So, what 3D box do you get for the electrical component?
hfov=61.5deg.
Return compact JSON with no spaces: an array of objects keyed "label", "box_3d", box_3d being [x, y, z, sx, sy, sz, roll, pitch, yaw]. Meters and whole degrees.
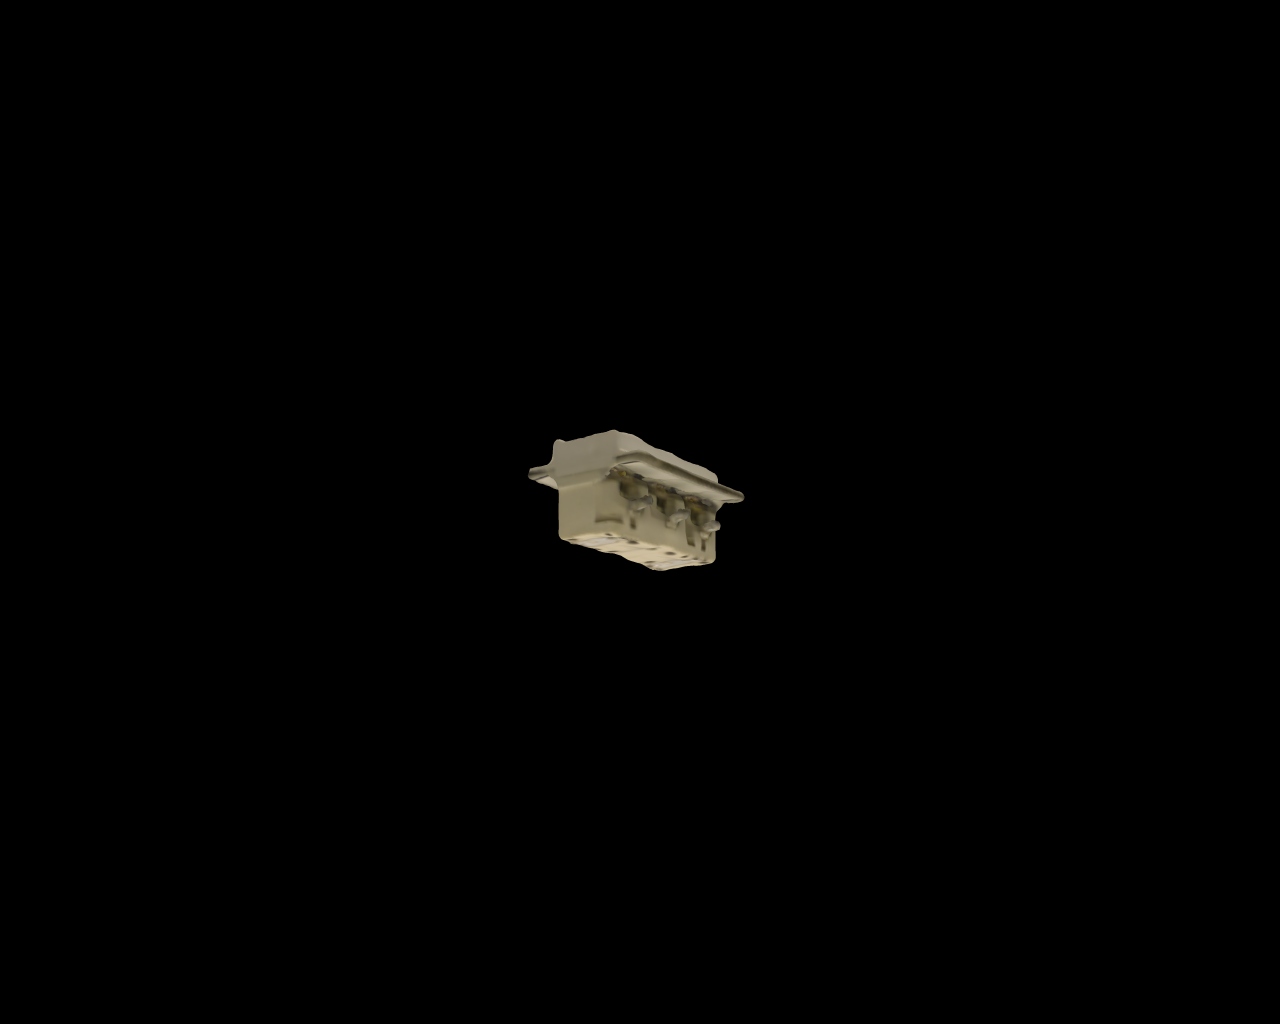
[{"label":"electrical component","box_3d":[0.001,-0.003,0.650,0.078,0.063,0.121,-8,-16,31]}]
